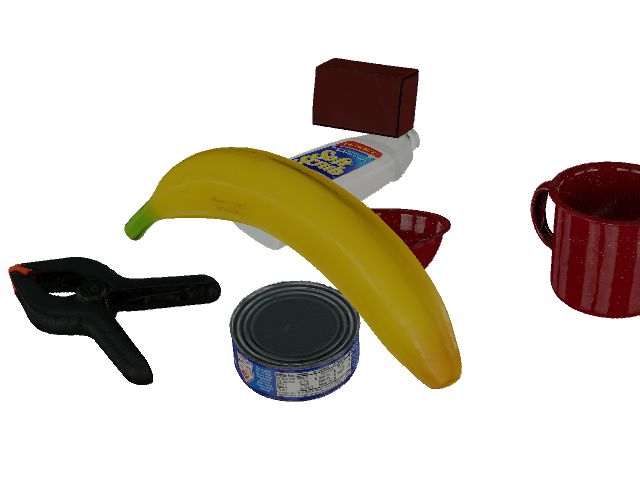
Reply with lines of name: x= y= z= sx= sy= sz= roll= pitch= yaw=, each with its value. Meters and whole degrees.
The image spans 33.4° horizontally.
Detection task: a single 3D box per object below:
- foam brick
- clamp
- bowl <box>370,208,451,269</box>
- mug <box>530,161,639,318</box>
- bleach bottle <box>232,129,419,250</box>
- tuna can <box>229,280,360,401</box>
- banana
foam brick: x=0.038 y=-0.121 z=0.899 sx=0.078 sy=0.051 sz=0.053 roll=11 pitch=21 yaw=18
clamp: x=-0.168 y=0.047 z=0.858 sx=0.172 sy=0.039 sz=0.120 roll=23 pitch=38 yaw=24
bowl: x=0.053 y=0.010 z=1.085 sx=0.162 sy=0.055 sz=0.162 roll=-3 pitch=14 yaw=1
mug: x=0.197 y=-0.003 z=0.757 sx=0.093 sy=0.081 sz=0.117 roll=-27 pitch=38 yaw=-35
bleach bottle: x=0.015 y=-0.079 z=1.273 sx=0.250 sy=0.068 sz=0.103 roll=-30 pitch=45 yaw=-30
tuna can: x=-0.016 y=0.066 z=0.708 sx=0.086 sy=0.034 sz=0.086 roll=-2 pitch=37 yaw=1
banana: x=-0.010 y=0.000 z=0.510 sx=0.198 sy=0.070 sz=0.037 roll=25 pitch=23 yaw=30
